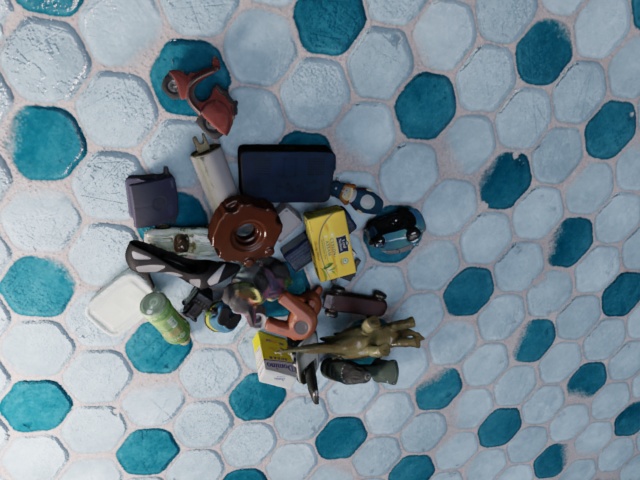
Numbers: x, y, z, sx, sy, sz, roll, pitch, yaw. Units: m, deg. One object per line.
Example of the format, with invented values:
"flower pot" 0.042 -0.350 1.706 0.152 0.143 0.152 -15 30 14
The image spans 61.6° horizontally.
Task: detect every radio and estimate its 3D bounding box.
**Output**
"radio" -0.083 -0.160 1.307 0.230 0.073 0.131 -1 113 -13

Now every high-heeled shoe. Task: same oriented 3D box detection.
"high-heeled shoe" -0.320 0.041 1.255 0.249 0.086 0.145 -12 125 -7

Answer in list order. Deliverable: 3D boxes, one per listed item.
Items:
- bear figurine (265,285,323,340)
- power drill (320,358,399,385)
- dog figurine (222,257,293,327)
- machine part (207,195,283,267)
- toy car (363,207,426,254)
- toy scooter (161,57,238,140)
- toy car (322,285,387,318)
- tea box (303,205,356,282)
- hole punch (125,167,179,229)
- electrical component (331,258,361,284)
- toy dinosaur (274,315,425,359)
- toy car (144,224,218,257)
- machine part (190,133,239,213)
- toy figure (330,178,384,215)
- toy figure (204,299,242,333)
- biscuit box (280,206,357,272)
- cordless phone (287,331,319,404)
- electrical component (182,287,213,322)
"bear figurine" -0.057 0.175 1.398 0.132 0.196 0.120 27 107 -8
"power drill" 0.125 0.375 1.516 0.207 0.232 0.086 3 83 -37
"dog figurine" -0.148 0.126 1.325 0.191 0.219 0.108 13 111 -19
"machine part" -0.176 -0.021 1.271 0.179 0.056 0.179 -11 124 -17
"toy car" 0.204 -0.010 1.434 0.162 0.109 0.102 -20 133 2
"toy scooter" -0.246 -0.323 1.194 0.135 0.075 0.183 -43 111 3
"toy car" 0.097 0.178 1.505 0.202 0.053 0.089 10 104 -24
"tea box" 0.023 0.008 1.337 0.098 0.068 0.169 -16 109 -8
"hole punch" -0.387 -0.091 1.242 0.116 0.092 0.142 -7 110 -17
"electrical component" 0.070 0.085 1.476 0.063 0.021 0.094 25 103 -24
"toy dinosaur" 0.107 0.274 1.445 0.471 0.198 0.105 6 68 -38
"toy car" -0.325 0.003 1.313 0.202 0.056 0.073 0 112 -15
"machine part" -0.241 -0.135 1.269 0.079 0.079 0.243 -21 115 -6
"toy figure" 0.090 -0.113 1.384 0.154 0.058 0.064 21 67 -21
"toy figure" -0.247 0.193 1.350 0.089 0.180 0.082 -33 98 -14
"biscuit box" -0.003 -0.004 1.399 0.203 0.059 0.062 -35 114 1
"cordless phone" -0.032 0.345 1.465 0.089 0.184 0.146 -7 114 -8
"electrical component" -0.301 0.140 1.368 0.047 0.075 0.119 38 95 -25
